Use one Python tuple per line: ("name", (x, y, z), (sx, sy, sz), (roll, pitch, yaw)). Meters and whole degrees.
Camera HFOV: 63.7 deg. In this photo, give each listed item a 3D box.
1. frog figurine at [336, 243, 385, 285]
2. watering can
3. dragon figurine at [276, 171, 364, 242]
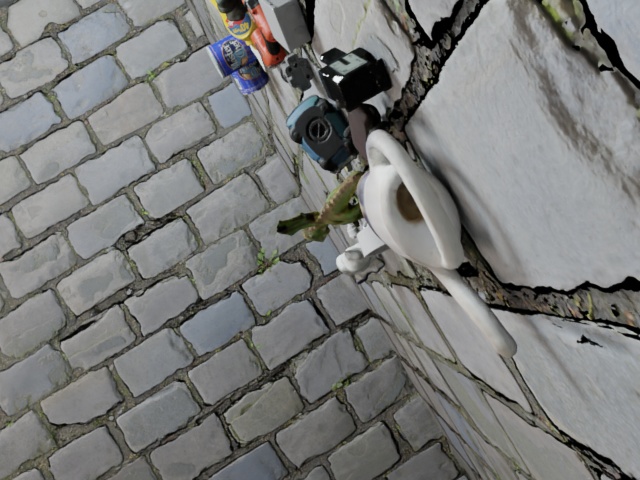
("frog figurine", (0.107, 0.053, 1.557), (0.157, 0.136, 0.125), (36, -136, -48))
("watering can", (0.153, -0.001, 0.746), (0.346, 0.104, 0.225), (60, 177, -7))
("dragon figurine", (0.004, -0.065, 1.300), (0.123, 0.243, 0.405), (63, 179, 14))
